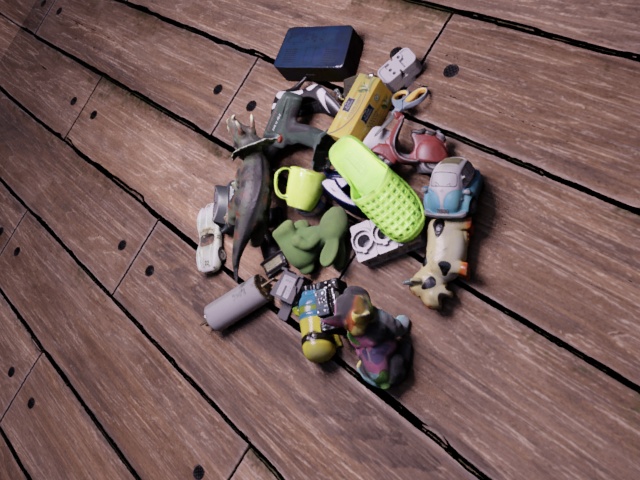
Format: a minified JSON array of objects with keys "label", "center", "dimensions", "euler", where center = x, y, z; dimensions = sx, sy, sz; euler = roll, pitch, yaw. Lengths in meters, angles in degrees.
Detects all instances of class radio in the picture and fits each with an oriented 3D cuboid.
[{"label":"radio","center":[-0.003,-0.504,1.456],"dimensions":[0.230,0.073,0.131],"euler":[12,79,31]}]

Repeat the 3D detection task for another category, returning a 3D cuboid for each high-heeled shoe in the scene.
[{"label":"high-heeled shoe","center":[-0.035,-0.338,1.413],"dimensions":[0.145,0.086,0.249],"euler":[-49,51,9]}]

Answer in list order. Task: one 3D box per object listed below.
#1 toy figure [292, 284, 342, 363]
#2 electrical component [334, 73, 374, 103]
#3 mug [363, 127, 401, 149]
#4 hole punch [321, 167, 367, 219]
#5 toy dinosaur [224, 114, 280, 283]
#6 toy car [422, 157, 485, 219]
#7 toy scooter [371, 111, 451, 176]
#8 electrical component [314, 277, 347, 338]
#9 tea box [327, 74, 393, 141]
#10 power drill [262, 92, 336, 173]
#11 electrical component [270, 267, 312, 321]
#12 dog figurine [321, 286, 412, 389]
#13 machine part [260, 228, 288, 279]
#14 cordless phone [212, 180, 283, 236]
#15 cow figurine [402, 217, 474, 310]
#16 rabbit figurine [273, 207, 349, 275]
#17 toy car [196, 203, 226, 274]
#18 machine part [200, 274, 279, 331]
[{"label":"toy figure","center":[-0.013,0.188,1.215],"dimensions":[0.082,0.089,0.180],"euler":[-21,66,30]},{"label":"electrical component","center":[0.088,-0.388,1.377],"dimensions":[0.102,0.045,0.078],"euler":[-5,72,29]},{"label":"mug","center":[0.120,-0.200,1.264],"dimensions":[0.107,0.080,0.110],"euler":[-52,22,-16]},{"label":"hole punch","center":[0.064,-0.108,1.251],"dimensions":[0.116,0.142,0.092],"euler":[9,83,21]},{"label":"toy dinosaur","center":[-0.166,-0.114,1.299],"dimensions":[0.131,0.192,0.405],"euler":[1,66,-9]},{"label":"toy car","center":[0.279,-0.118,1.112],"dimensions":[0.109,0.102,0.162],"euler":[9,43,35]},{"label":"toy scooter","center":[0.205,-0.214,1.191],"dimensions":[0.184,0.075,0.135],"euler":[6,91,2]},{"label":"electrical component","center":[0.037,0.147,1.173],"dimensions":[0.058,0.134,0.115],"euler":[-20,62,23]},{"label":"tea box","center":[0.102,-0.304,1.310],"dimensions":[0.068,0.098,0.169],"euler":[29,92,35]},{"label":"power drill","center":[-0.061,-0.248,1.386],"dimensions":[0.208,0.086,0.231],"euler":[35,118,34]},{"label":"electrical component","center":[-0.078,0.133,1.298],"dimensions":[0.075,0.047,0.119],"euler":[25,86,35]},{"label":"dog figurine","center":[0.092,0.196,1.074],"dimensions":[0.109,0.219,0.191],"euler":[-11,68,31]},{"label":"machine part","center":[-0.130,0.025,1.372],"dimensions":[0.084,0.039,0.139],"euler":[-40,60,23]},{"label":"cordless phone","center":[-0.187,-0.094,1.432],"dimensions":[0.184,0.088,0.146],"euler":[-7,69,17]},{"label":"cow figurine","center":[0.247,0.048,1.113],"dimensions":[0.127,0.085,0.195],"euler":[5,78,25]},{"label":"rabbit figurine","center":[-0.003,-0.004,1.252],"dimensions":[0.170,0.121,0.159],"euler":[-34,68,23]},{"label":"toy car","center":[-0.300,-0.008,1.470],"dimensions":[0.074,0.056,0.201],"euler":[-15,67,26]},{"label":"machine part","center":[-0.205,0.157,1.344],"dimensions":[0.243,0.079,0.079],"euler":[-32,60,18]}]
